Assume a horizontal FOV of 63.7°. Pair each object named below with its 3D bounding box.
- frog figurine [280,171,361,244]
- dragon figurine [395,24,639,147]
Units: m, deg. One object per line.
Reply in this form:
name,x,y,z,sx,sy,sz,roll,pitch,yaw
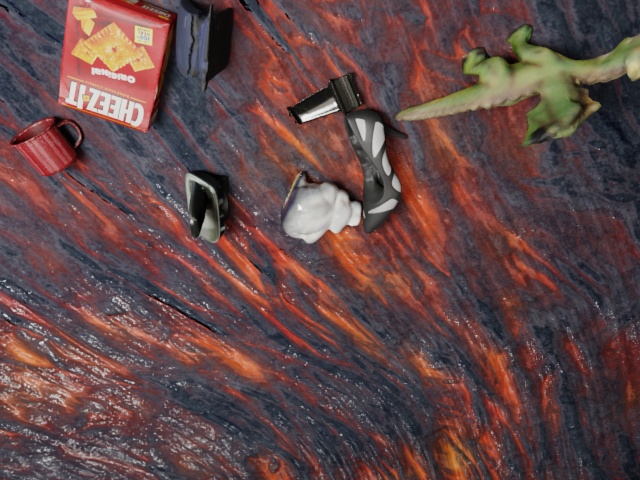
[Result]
frog figurine,0.003,-0.053,1.055,0.159,0.124,0.136,24,102,-3
dragon figurine,0.336,-0.239,0.858,0.408,0.249,0.120,-26,126,14
